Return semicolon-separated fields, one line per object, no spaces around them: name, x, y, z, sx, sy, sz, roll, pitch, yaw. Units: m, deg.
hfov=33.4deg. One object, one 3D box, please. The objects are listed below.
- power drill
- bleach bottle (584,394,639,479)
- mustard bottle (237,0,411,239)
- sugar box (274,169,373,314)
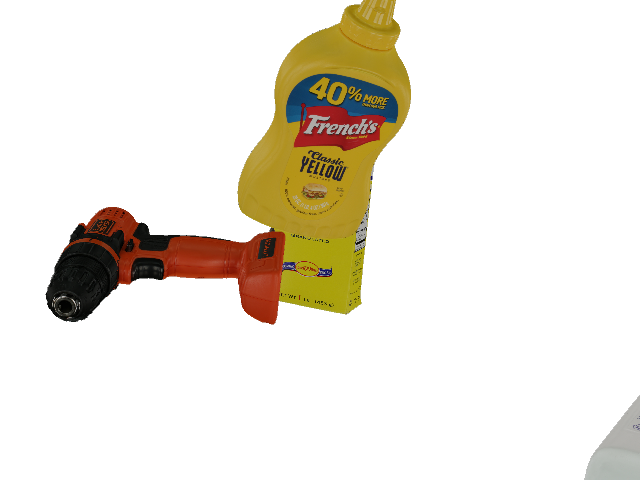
power drill;-0.126;0.026;0.905;0.187;0.057;0.184;8;23;-1
bleach bottle;0.248;0.102;0.628;0.103;0.068;0.250;18;29;32
mustard bottle;0.011;-0.092;0.762;0.096;0.192;0.058;14;34;-14
sugar box;-0.001;-0.022;1.060;0.093;0.176;0.048;9;16;21
